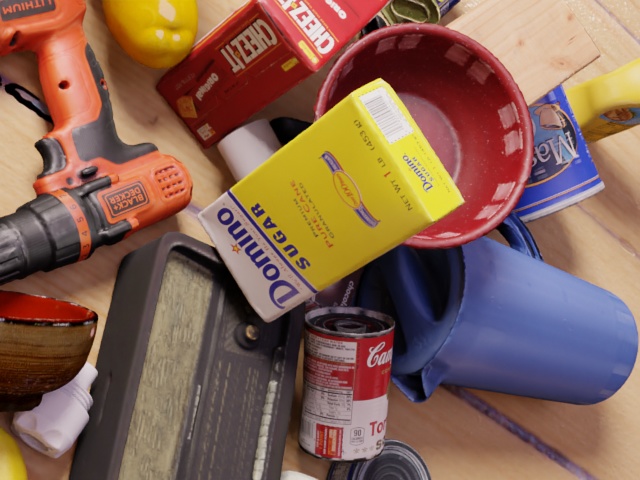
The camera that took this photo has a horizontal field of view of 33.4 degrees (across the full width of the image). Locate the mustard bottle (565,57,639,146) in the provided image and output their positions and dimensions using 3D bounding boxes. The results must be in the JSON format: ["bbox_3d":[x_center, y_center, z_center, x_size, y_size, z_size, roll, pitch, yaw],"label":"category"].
[{"bbox_3d":[0.286,-0.133,1.006,0.096,0.192,0.058,0,78,-36],"label":"mustard bottle"}]

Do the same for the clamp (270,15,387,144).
[{"bbox_3d":[0.070,-0.088,0.934,0.210,0.036,0.164,41,61,-18],"label":"clamp"}]

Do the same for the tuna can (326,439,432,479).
[{"bbox_3d":[0.048,0.200,0.842,0.086,0.034,0.086,10,71,-33],"label":"tuna can"}]

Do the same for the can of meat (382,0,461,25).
[{"bbox_3d":[0.089,-0.249,0.982,0.102,0.058,0.083,54,52,-12],"label":"can of meat"}]

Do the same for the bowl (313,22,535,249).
[{"bbox_3d":[0.068,-0.069,0.760,0.162,0.055,0.162,2,81,-13],"label":"bowl"}]

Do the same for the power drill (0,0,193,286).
[{"bbox_3d":[-0.192,-0.075,0.730,0.184,0.057,0.187,-27,97,-42],"label":"power drill"}]

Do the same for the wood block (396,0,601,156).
[{"bbox_3d":[0.108,-0.119,0.856,0.206,0.091,0.090,-36,91,-17],"label":"wood block"}]

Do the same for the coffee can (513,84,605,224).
[{"bbox_3d":[0.187,-0.093,0.979,0.102,0.103,0.140,-23,92,-38],"label":"coffee can"}]

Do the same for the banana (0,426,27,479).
[{"bbox_3d":[-0.230,0.195,0.644,0.069,0.037,0.197,28,59,-7],"label":"banana"}]

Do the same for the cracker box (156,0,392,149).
[{"bbox_3d":[-0.009,-0.179,0.823,0.072,0.164,0.213,50,54,-11],"label":"cracker box"}]

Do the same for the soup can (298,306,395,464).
[{"bbox_3d":[0.019,0.108,0.803,0.068,0.069,0.102,-6,106,-37],"label":"soup can"}]

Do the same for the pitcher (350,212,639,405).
[{"bbox_3d":[0.156,0.059,0.904,0.242,0.145,0.149,17,110,-35],"label":"pitcher"}]

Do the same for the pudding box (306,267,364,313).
[{"bbox_3d":[-0.006,0.001,0.854,0.090,0.039,0.113,37,59,-22],"label":"pudding box"}]

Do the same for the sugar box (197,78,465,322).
[{"bbox_3d":[0.000,-0.019,0.692,0.048,0.177,0.093,-30,87,-48],"label":"sugar box"}]
